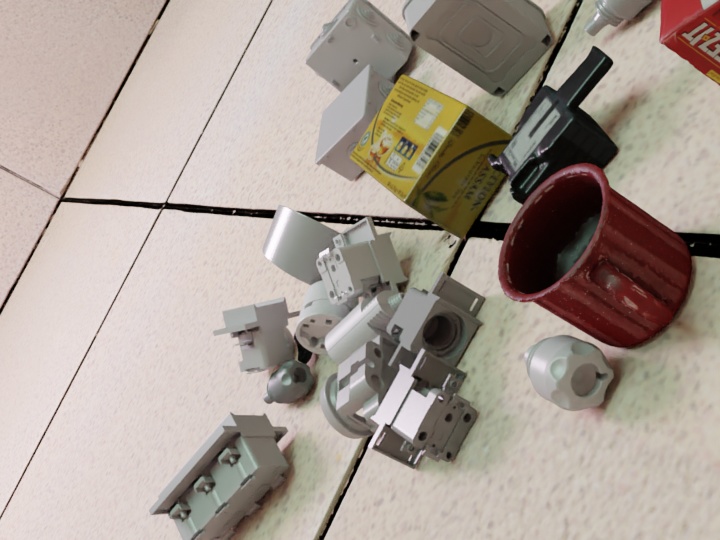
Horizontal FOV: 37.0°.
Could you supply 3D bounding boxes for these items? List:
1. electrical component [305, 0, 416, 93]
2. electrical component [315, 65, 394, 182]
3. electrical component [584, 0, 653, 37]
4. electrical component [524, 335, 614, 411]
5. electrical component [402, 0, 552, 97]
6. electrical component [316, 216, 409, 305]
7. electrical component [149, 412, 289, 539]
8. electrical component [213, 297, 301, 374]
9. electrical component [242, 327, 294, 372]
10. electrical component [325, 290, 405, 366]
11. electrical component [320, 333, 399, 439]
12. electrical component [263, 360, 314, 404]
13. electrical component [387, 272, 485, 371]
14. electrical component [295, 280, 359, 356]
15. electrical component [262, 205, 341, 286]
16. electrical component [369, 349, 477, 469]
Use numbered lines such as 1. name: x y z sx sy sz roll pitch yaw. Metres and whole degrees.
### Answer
1. electrical component: -0.001 -0.238 1.180 0.100 0.100 0.048 -44 16 33
2. electrical component: 0.000 -0.154 1.143 0.100 0.048 0.099 -40 31 38
3. electrical component: 0.198 -0.205 0.829 0.061 0.035 0.035 -44 28 37
4. electrical component: 0.124 0.061 0.666 0.043 0.043 0.062 -61 22 -2
5. electrical component: 0.101 -0.215 0.935 0.078 0.113 0.057 -46 30 29
6. electrical component: 0.000 0.000 0.937 0.042 0.064 0.081 -30 78 52
7. electrical component: -0.122 0.191 0.969 0.121 0.079 0.063 -49 55 24
8. electrical component: -0.093 0.062 1.012 0.042 0.081 0.063 -14 88 38
9. electrical component: -0.098 0.081 1.081 0.062 0.048 0.048 -47 26 43
10. electrical component: 0.012 0.046 0.902 0.081 0.043 0.043 -45 28 32
11. electrical component: 0.006 0.096 0.842 0.057 0.058 0.078 -40 31 33
12. electrical component: -0.071 0.109 1.006 0.061 0.035 0.035 -39 32 45
13. electrical component: 0.054 0.044 0.825 0.081 0.042 0.064 -60 22 -1
14. electrical component: -0.028 0.042 0.973 0.055 0.055 0.047 -41 27 36
15. electrical component: -0.041 -0.022 1.019 0.064 0.099 0.099 -62 23 13
16. electrical component: 0.047 0.104 0.770 0.081 0.042 0.064 -61 26 -2
